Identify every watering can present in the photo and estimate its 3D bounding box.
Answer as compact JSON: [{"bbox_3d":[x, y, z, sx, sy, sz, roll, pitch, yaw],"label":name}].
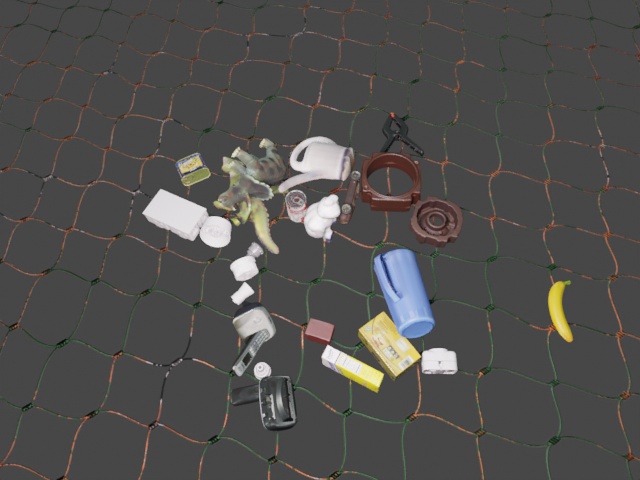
[{"bbox_3d":[-0.001,-0.251,1.764,0.224,0.101,0.356,11,43,10],"label":"watering can"}]

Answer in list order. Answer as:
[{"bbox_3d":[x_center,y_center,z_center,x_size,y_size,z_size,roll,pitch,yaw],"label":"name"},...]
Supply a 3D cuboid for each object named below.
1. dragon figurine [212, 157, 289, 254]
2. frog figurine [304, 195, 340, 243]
[{"bbox_3d":[-0.209,-0.140,1.742,0.414,0.119,0.246,41,62,19],"label":"dragon figurine"},{"bbox_3d":[0.005,-0.084,1.660,0.123,0.156,0.139,25,66,17],"label":"frog figurine"}]
